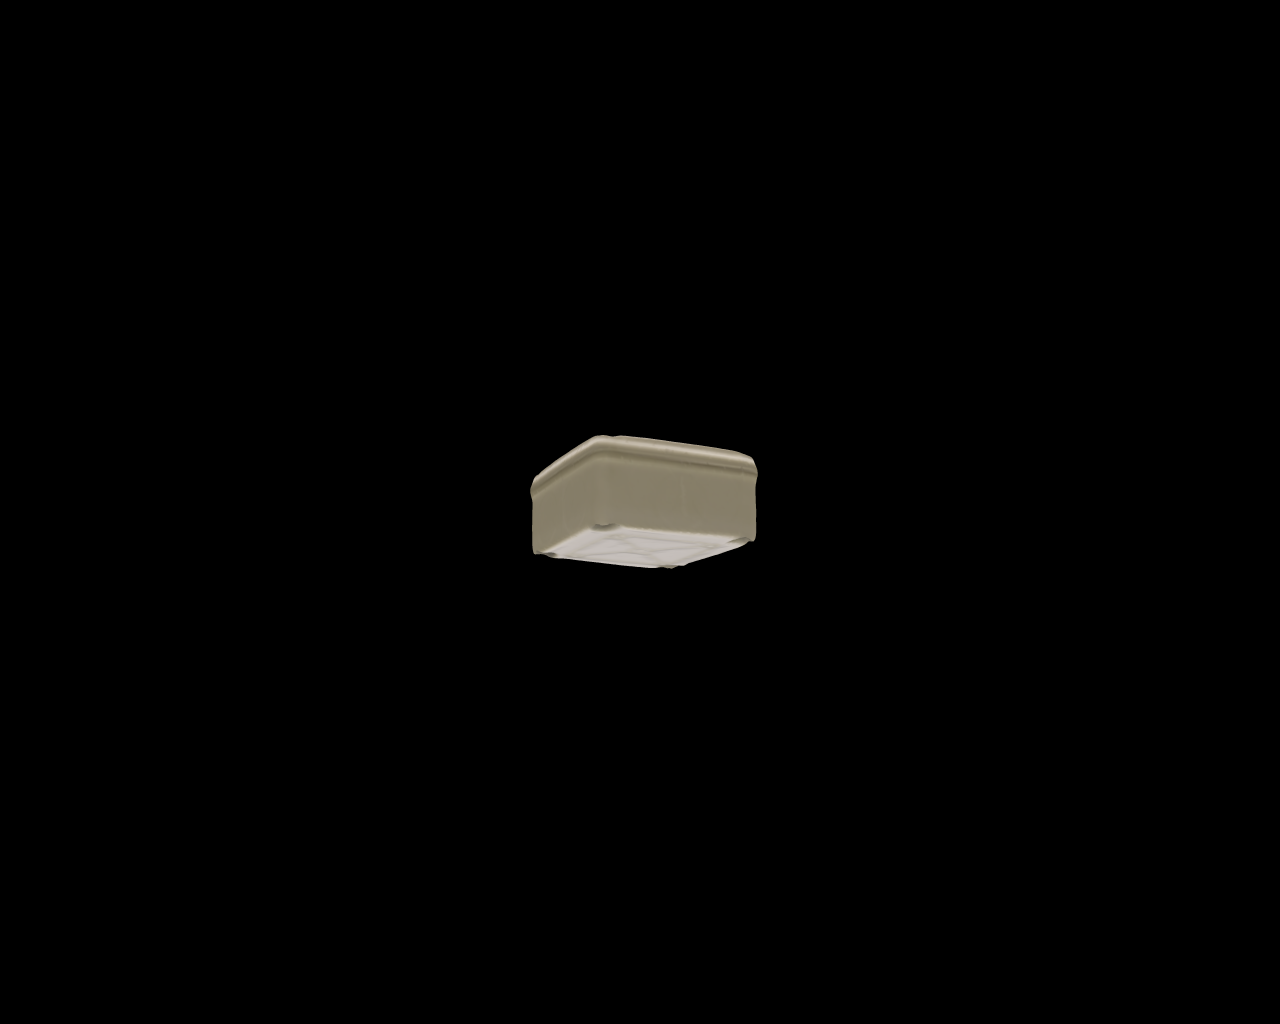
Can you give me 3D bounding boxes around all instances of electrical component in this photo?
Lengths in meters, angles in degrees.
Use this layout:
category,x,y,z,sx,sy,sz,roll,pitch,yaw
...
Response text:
category,x,y,z,sx,sy,sz,roll,pitch,yaw
electrical component,0.001,-0.003,0.650,0.109,0.056,0.108,7,-15,-26
